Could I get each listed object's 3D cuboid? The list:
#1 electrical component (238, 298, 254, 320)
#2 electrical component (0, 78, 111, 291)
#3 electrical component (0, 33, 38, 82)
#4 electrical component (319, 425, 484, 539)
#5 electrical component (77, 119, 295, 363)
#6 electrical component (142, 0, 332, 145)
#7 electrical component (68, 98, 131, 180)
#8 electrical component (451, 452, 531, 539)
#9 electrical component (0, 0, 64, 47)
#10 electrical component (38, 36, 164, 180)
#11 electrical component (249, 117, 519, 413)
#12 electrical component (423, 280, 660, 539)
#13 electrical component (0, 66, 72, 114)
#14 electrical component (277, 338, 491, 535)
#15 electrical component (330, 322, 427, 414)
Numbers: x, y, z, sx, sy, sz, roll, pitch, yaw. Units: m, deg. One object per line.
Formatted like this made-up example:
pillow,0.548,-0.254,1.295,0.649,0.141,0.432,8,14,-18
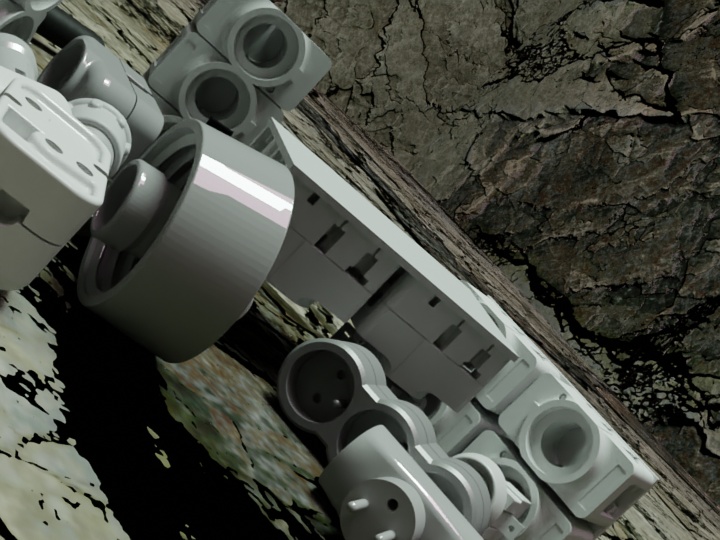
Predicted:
electrical component,-0.083,0.003,0.623,0.040,0.040,0.078,41,9,-19
electrical component,-0.144,-0.034,0.446,0.054,0.059,0.095,41,9,-21
electrical component,-0.199,-0.104,0.600,0.040,0.040,0.046,37,16,-40
electrical component,0.014,0.117,0.512,0.077,0.044,0.079,47,9,18
electrical component,-0.087,-0.019,0.494,0.060,0.108,0.108,33,13,-28
electrical component,-0.104,-0.127,0.775,0.089,0.150,0.061,41,8,-21
electrical component,-0.156,-0.066,0.606,0.048,0.048,0.062,41,16,-22
electrical component,0.072,0.140,0.669,0.066,0.048,0.055,43,2,29
electrical component,-0.199,-0.190,0.631,0.062,0.150,0.089,43,8,0
electrical component,-0.172,-0.109,0.694,0.059,0.053,0.095,38,11,-36
electrical component,0.000,0.000,0.664,0.186,0.060,0.105,40,9,-23
electrical component,0.097,0.107,0.743,0.186,0.105,0.060,50,10,34
electrical component,-0.171,-0.068,0.534,0.079,0.043,0.077,46,8,15
electrical component,0.017,0.097,0.597,0.138,0.052,0.074,48,9,18
electrical component,0.007,0.077,0.680,0.081,0.042,0.064,50,11,30
